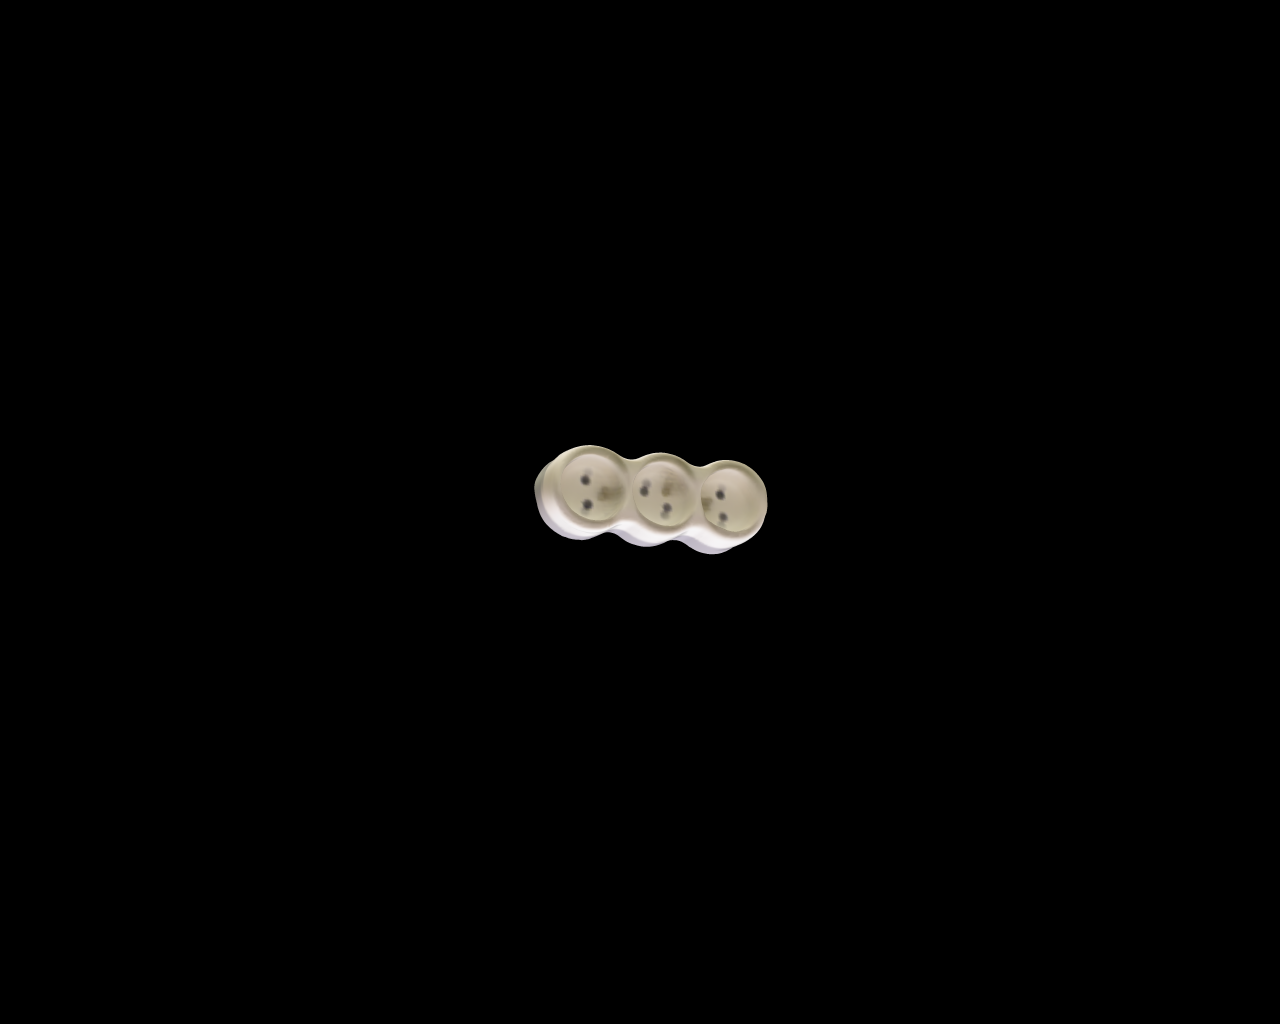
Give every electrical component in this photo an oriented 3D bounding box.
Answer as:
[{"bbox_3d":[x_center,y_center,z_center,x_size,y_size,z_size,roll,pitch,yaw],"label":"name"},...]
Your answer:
[{"bbox_3d":[0.001,-0.003,0.650,0.138,0.052,0.073,6,-15,-22],"label":"electrical component"}]
